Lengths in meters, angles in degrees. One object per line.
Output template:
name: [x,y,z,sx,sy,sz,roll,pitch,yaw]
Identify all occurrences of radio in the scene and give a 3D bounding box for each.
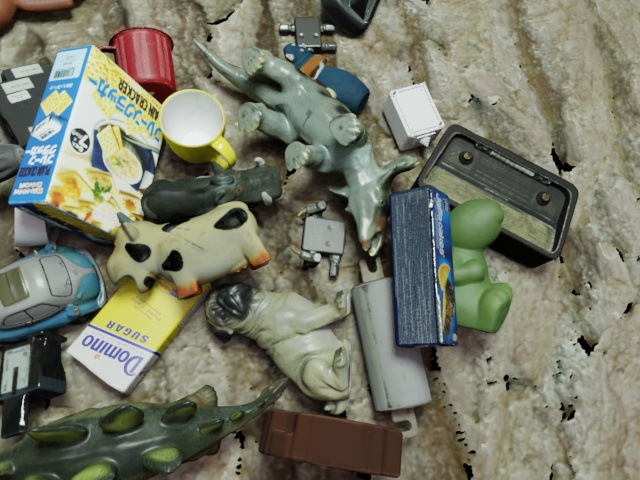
radio: [0.262,-0.067,0.811,0.230,0.073,0.131,29,72,1]

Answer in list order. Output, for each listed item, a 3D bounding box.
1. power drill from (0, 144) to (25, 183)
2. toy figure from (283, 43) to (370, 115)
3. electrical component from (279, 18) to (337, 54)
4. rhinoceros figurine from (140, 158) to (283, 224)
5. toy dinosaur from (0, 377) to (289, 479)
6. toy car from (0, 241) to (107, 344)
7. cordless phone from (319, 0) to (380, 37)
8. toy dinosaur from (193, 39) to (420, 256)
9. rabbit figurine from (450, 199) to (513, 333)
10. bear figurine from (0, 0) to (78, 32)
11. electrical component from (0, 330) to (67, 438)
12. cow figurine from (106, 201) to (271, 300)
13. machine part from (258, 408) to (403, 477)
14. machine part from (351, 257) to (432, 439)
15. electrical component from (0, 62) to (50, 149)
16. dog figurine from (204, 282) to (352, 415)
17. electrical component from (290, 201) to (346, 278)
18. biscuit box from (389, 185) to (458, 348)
power drill: [-0.497,-0.132,0.707,0.232,0.086,0.207,-26,77,8]
toy figure: [0.004,-0.254,0.843,0.154,0.064,0.057,34,110,9]
electrical component: [-0.020,-0.334,0.883,0.094,0.021,0.063,-2,74,-9]
rhinoceros figurine: [-0.147,-0.066,0.738,0.190,0.112,0.073,-8,72,-2]
toy dinosaur: [-0.255,0.231,0.586,0.471,0.198,0.105,-16,73,-14]
toy car: [-0.363,0.063,0.674,0.162,0.103,0.109,-21,76,-15]
cordless phone: [0.012,-0.434,0.900,0.184,0.088,0.146,19,72,10]
toy dinosaur: [-0.008,-0.166,0.780,0.131,0.192,0.405,-47,66,17]
rabbit figurine: [0.198,0.025,0.746,0.159,0.121,0.170,12,97,31]
bear figurine: [-0.455,-0.385,0.789,0.196,0.132,0.120,-29,77,-21]
electrical component: [-0.349,0.175,0.646,0.075,0.047,0.119,-21,62,8]
cow figurine: [-0.172,0.009,0.674,0.195,0.085,0.127,-21,83,-6]
machine part: [0.012,0.238,0.637,0.179,0.179,0.056,11,70,-4]
machine part: [0.095,0.139,0.724,0.079,0.079,0.243,-9,73,-10]
electrical component: [-0.391,-0.184,0.756,0.115,0.058,0.134,-24,77,-33]
dog figurine: [-0.055,0.139,0.704,0.191,0.121,0.172,-3,70,6]
electrical component: [-0.001,-0.004,0.772,0.078,0.045,0.102,13,72,-2]
biscuit box: [0.132,0.034,0.683,0.063,0.059,0.202,-10,73,33]
